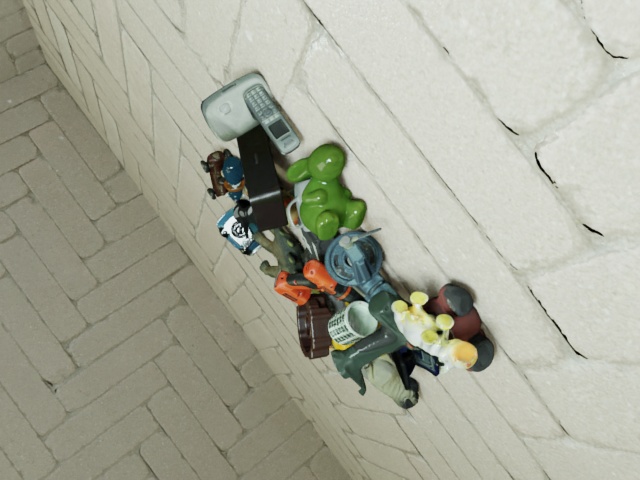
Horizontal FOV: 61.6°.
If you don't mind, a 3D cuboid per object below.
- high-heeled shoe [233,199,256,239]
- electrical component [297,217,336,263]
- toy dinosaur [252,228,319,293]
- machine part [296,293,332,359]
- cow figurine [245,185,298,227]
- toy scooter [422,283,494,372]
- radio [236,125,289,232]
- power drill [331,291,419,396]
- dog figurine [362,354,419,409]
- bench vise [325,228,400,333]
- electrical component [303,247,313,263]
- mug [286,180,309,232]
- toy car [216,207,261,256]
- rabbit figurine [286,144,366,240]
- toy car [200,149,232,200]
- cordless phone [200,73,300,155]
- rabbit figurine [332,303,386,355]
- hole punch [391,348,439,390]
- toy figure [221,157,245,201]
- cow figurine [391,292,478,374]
[{"bbox_3d":[-0.191,-0.104,1.554,0.248,0.086,0.145,-44,50,52],"label":"high-heeled shoe"},{"bbox_3d":[-0.003,-0.004,1.255,0.134,0.058,0.114,-124,15,-46],"label":"electrical component"},{"bbox_3d":[-0.077,0.095,1.535,0.199,0.105,0.470,35,157,34],"label":"toy dinosaur"},{"bbox_3d":[-0.016,0.220,1.386,0.179,0.056,0.179,177,90,-74],"label":"machine part"},{"bbox_3d":[-0.112,-0.108,1.324,0.195,0.085,0.127,46,164,23],"label":"cow figurine"},{"bbox_3d":[0.238,0.152,0.981,0.135,0.075,0.183,13,132,59],"label":"toy scooter"},{"bbox_3d":[-0.130,-0.138,1.195,0.131,0.073,0.230,80,176,-53],"label":"radio"},{"bbox_3d":[0.141,0.217,1.060,0.231,0.207,0.086,45,-161,-28],"label":"power drill"},{"bbox_3d":[0.159,0.353,1.409,0.190,0.121,0.172,55,168,-18],"label":"dog figurine"},{"bbox_3d":[0.086,0.062,1.081,0.224,0.129,0.240,61,180,26],"label":"bench vise"},{"bbox_3d":[-0.022,0.026,1.363,0.021,0.094,0.063,20,130,-12],"label":"electrical component"},{"bbox_3d":[-0.024,-0.077,1.155,0.081,0.109,0.107,12,122,70],"label":"mug"},{"bbox_3d":[-0.248,-0.031,1.726,0.161,0.109,0.103,46,-176,-11],"label":"toy car"},{"bbox_3d":[0.014,-0.112,1.044,0.159,0.121,0.170,42,139,46],"label":"rabbit figurine"},{"bbox_3d":[-0.292,-0.185,1.572,0.053,0.089,0.202,49,158,23],"label":"toy car"},{"bbox_3d":[-0.138,-0.230,1.090,0.184,0.146,0.088,54,168,7],"label":"cordless phone"},{"bbox_3d":[0.102,0.194,1.294,0.162,0.122,0.173,13,116,56],"label":"rabbit figurine"},{"bbox_3d":[0.208,0.257,1.217,0.116,0.092,0.142,-115,3,-50],"label":"hole punch"},{"bbox_3d":[-0.243,-0.171,1.532,0.064,0.058,0.154,24,148,12],"label":"toy figure"},{"bbox_3d":[0.195,0.172,0.915,0.168,0.068,0.098,46,157,41],"label":"cow figurine"}]
